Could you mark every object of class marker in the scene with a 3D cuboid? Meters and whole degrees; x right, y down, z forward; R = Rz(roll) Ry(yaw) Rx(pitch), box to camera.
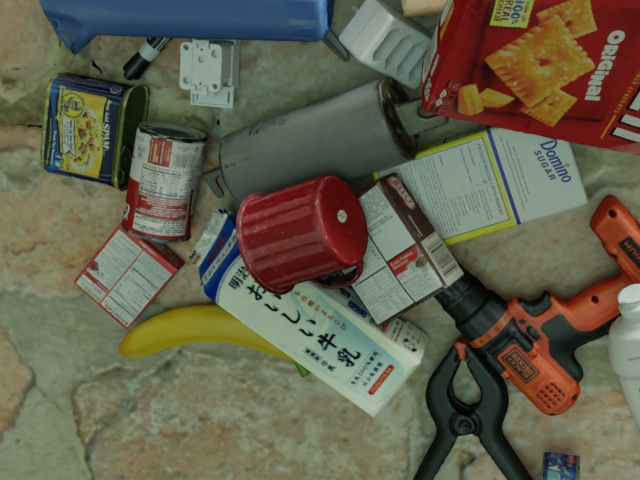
[{"bbox_3d":[-0.144,-0.196,1.001,0.020,0.020,0.121,44,108,-2],"label":"marker"}]

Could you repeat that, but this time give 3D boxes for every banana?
[{"bbox_3d":[-0.107,0.096,1.058,0.198,0.037,0.070,6,104,10],"label":"banana"}]

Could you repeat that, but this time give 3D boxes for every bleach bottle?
[{"bbox_3d":[0.325,0.143,0.934,0.103,0.068,0.250,-22,113,17],"label":"bleach bottle"}]

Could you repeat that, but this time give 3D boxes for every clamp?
[{"bbox_3d":[0.152,0.179,1.024,0.120,0.039,0.171,5,105,9],"label":"clamp"}]

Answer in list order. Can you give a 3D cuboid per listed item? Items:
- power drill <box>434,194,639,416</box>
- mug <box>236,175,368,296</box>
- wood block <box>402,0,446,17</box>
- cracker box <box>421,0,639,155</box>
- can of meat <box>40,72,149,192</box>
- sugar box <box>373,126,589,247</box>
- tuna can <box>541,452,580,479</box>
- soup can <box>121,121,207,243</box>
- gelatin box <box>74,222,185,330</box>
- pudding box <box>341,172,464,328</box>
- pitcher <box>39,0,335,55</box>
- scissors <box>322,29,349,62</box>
[{"bbox_3d":[0.215,0.046,0.969,0.184,0.057,0.188,45,111,-6],"label":"power drill"},{"bbox_3d":[-0.006,0.001,0.922,0.082,0.093,0.117,-18,126,31],"label":"mug"},{"bbox_3d":[0.171,-0.242,0.886,0.206,0.090,0.091,-4,102,13],"label":"wood block"},{"bbox_3d":[0.203,-0.154,0.838,0.213,0.072,0.164,11,142,-7],"label":"cracker box"},{"bbox_3d":[-0.216,-0.105,1.019,0.084,0.057,0.102,13,106,11],"label":"can of meat"},{"bbox_3d":[0.143,-0.053,0.963,0.176,0.048,0.093,-17,100,13],"label":"sugar box"},{"bbox_3d":[0.223,0.243,1.001,0.034,0.086,0.086,6,105,12],"label":"tuna can"},{"bbox_3d":[-0.147,-0.055,1.012,0.068,0.068,0.102,14,106,8],"label":"soup can"},{"bbox_3d":[-0.190,0.033,1.063,0.073,0.030,0.089,41,108,-2],"label":"gelatin box"},{"bbox_3d":[0.060,0.010,0.955,0.090,0.039,0.113,-35,86,38],"label":"pudding box"},{"bbox_3d":[-0.108,-0.243,0.911,0.243,0.145,0.149,6,130,5],"label":"pitcher"},{"bbox_3d":[-0.032,-0.257,0.963,0.202,0.016,0.096,35,108,1],"label":"scissors"}]
